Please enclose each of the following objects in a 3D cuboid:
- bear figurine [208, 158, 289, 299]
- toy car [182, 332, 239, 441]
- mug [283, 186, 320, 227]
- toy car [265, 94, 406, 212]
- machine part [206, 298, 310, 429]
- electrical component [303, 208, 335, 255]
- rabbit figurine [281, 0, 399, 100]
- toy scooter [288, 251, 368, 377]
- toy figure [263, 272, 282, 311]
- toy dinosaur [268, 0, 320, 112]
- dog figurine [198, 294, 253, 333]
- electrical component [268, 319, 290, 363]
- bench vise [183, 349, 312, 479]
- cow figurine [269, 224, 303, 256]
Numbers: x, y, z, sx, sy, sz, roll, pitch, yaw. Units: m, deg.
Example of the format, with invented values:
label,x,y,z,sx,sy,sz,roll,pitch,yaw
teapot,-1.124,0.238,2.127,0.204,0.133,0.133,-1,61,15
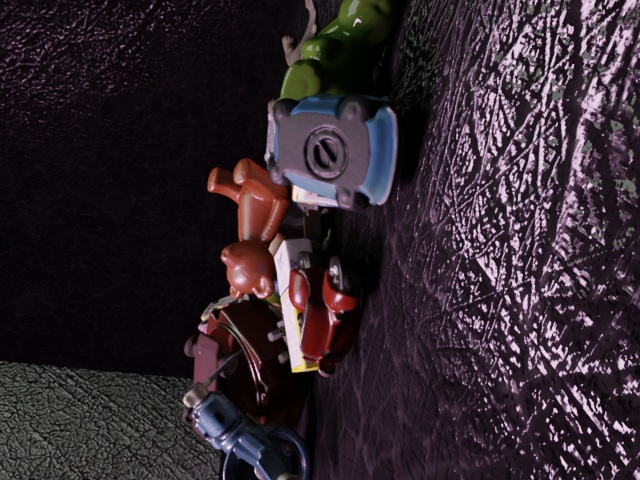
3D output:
label,x,y,z,sx,sy,sz,roll,pitch,yaw
bear figurine,-0.121,-0.010,0.851,0.120,0.132,0.196,-3,67,49
toy car,-0.172,0.235,0.857,0.053,0.089,0.202,-23,-53,-50
mug,-0.051,-0.076,0.987,0.107,0.110,0.080,-73,-14,-73
toy car,0.025,-0.094,0.553,0.103,0.162,0.109,-15,-67,-52
machine part,-0.116,0.217,0.893,0.201,0.087,0.201,43,130,38
electrical component,-0.002,-0.003,0.817,0.102,0.045,0.078,-94,0,-53
rabbit figurine,0.042,-0.224,0.650,0.170,0.121,0.159,-59,10,18
toy scooter,0.004,0.082,0.634,0.184,0.075,0.135,-175,93,-75
toy figure,-0.057,0.071,0.925,0.180,0.089,0.082,117,166,-67
toy dinosaur,-0.045,-0.258,1.091,0.199,0.105,0.470,-119,34,-68
dog figurine,-0.159,0.235,1.092,0.191,0.108,0.219,-105,-2,-77
electrical component,-0.033,0.144,0.810,0.021,0.094,0.063,-31,83,47
bench vise,-0.087,0.274,0.704,0.223,0.129,0.240,61,158,-1
cow figurine,-0.083,0.014,1.016,0.127,0.085,0.195,-51,-13,16
